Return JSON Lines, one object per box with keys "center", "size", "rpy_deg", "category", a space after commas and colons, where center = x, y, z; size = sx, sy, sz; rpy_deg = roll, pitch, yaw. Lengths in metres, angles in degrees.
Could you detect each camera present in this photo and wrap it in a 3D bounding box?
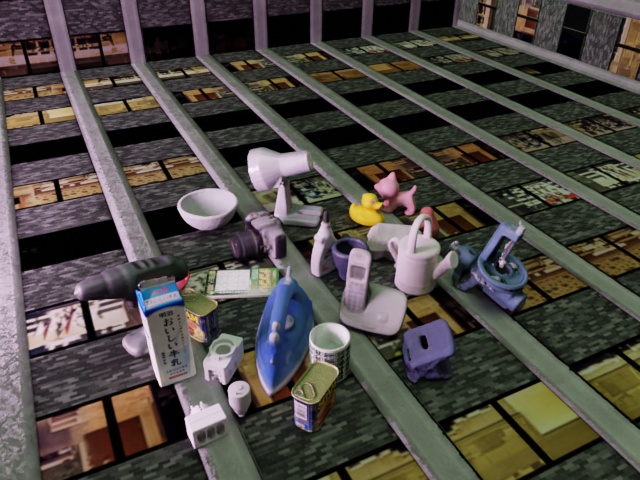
{"center": [-0.170, -0.014, 1.497], "size": [0.137, 0.101, 0.142], "rpy_deg": [-17, 38, -25], "category": "camera"}

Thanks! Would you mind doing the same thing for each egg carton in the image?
{"center": [0.198, 0.008, 1.502], "size": [0.150, 0.069, 0.107], "rpy_deg": [4, 34, 5], "category": "egg carton"}

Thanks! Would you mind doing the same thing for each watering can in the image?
{"center": [0.242, 0.029, 1.359], "size": [0.172, 0.194, 0.101], "rpy_deg": [10, 35, 13], "category": "watering can"}

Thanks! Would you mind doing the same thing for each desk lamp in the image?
{"center": [-0.095, -0.157, 1.613], "size": [0.203, 0.214, 0.118], "rpy_deg": [5, 34, 7], "category": "desk lamp"}

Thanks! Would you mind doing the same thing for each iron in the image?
{"center": [-0.078, 0.176, 1.176], "size": [0.118, 0.141, 0.258], "rpy_deg": [4, 34, 5], "category": "iron"}

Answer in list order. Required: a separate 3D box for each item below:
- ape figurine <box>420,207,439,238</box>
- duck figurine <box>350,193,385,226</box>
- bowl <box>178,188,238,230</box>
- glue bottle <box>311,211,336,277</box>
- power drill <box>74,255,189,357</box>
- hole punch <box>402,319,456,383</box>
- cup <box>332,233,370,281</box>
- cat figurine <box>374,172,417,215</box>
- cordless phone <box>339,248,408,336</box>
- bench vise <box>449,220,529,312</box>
{"center": [0.293, -0.051, 1.573], "size": [0.078, 0.092, 0.076], "rpy_deg": [-21, 39, -29], "category": "ape figurine"}
{"center": [0.136, -0.095, 1.640], "size": [0.104, 0.086, 0.078], "rpy_deg": [15, 36, 20], "category": "duck figurine"}
{"center": [-0.312, -0.076, 1.611], "size": [0.167, 0.075, 0.167], "rpy_deg": [1, 34, 0], "category": "bowl"}
{"center": [0.013, 0.005, 1.408], "size": [0.037, 0.173, 0.078], "rpy_deg": [27, 42, 34], "category": "glue bottle"}
{"center": [-0.372, 0.132, 1.175], "size": [0.075, 0.208, 0.230], "rpy_deg": [29, 43, 35], "category": "power drill"}
{"center": [0.218, 0.222, 1.160], "size": [0.101, 0.091, 0.108], "rpy_deg": [-1, 34, -3], "category": "hole punch"}
{"center": [0.071, 0.046, 1.418], "size": [0.092, 0.095, 0.117], "rpy_deg": [-6, 34, -10], "category": "cup"}
{"center": [0.223, -0.141, 1.683], "size": [0.127, 0.118, 0.067], "rpy_deg": [4, 34, 5], "category": "cat figurine"}
{"center": [0.118, 0.110, 1.242], "size": [0.147, 0.185, 0.094], "rpy_deg": [11, 35, 15], "category": "cordless phone"}
{"center": [0.387, 0.042, 1.319], "size": [0.206, 0.220, 0.122], "rpy_deg": [17, 37, 23], "category": "bench vise"}
